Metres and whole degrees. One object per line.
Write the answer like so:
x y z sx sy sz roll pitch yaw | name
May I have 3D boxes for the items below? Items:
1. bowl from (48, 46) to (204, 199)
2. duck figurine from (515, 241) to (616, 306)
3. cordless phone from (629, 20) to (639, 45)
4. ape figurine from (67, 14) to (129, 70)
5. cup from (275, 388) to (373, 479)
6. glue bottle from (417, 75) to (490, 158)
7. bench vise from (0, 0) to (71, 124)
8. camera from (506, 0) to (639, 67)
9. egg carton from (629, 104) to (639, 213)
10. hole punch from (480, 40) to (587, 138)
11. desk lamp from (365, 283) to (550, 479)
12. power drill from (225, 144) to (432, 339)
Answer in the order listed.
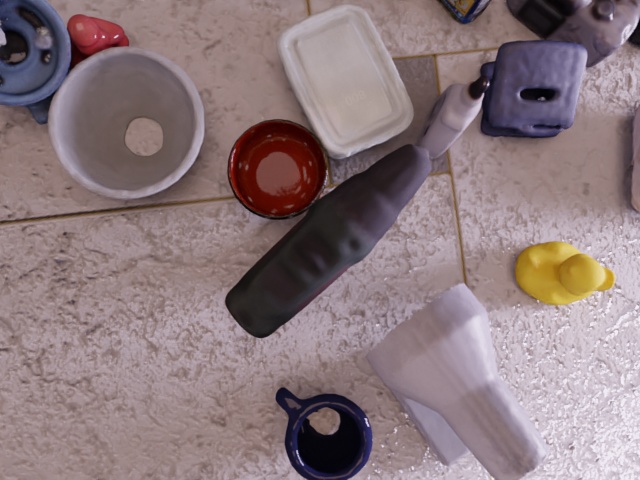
-0.209 -0.124 0.648 0.167 0.074 0.167 0 87 -3 | bowl
0.286 0.038 0.661 0.104 0.086 0.077 12 86 -2 | duck figurine
0.458 -0.274 0.640 0.147 0.185 0.094 20 86 -2 | cordless phone
-0.256 -0.220 0.642 0.078 0.092 0.076 -33 89 -4 | ape figurine
-0.003 0.200 0.631 0.118 0.095 0.092 42 85 0 | cup
0.149 -0.141 0.620 0.037 0.173 0.078 25 86 -1 | glue bottle
-0.346 -0.228 0.573 0.121 0.219 0.207 -43 90 -5 | bench vise
0.323 -0.306 0.677 0.143 0.100 0.137 37 85 0 | camera
0.426 -0.098 0.686 0.107 0.069 0.150 2 86 -3 | egg carton
0.249 -0.173 0.669 0.108 0.091 0.101 0 87 -3 | hole punch
0.137 0.148 0.582 0.118 0.213 0.203 -35 89 -4 | desk lamp
0.005 0.002 0.586 0.230 0.208 0.075 -44 89 -5 | power drill
